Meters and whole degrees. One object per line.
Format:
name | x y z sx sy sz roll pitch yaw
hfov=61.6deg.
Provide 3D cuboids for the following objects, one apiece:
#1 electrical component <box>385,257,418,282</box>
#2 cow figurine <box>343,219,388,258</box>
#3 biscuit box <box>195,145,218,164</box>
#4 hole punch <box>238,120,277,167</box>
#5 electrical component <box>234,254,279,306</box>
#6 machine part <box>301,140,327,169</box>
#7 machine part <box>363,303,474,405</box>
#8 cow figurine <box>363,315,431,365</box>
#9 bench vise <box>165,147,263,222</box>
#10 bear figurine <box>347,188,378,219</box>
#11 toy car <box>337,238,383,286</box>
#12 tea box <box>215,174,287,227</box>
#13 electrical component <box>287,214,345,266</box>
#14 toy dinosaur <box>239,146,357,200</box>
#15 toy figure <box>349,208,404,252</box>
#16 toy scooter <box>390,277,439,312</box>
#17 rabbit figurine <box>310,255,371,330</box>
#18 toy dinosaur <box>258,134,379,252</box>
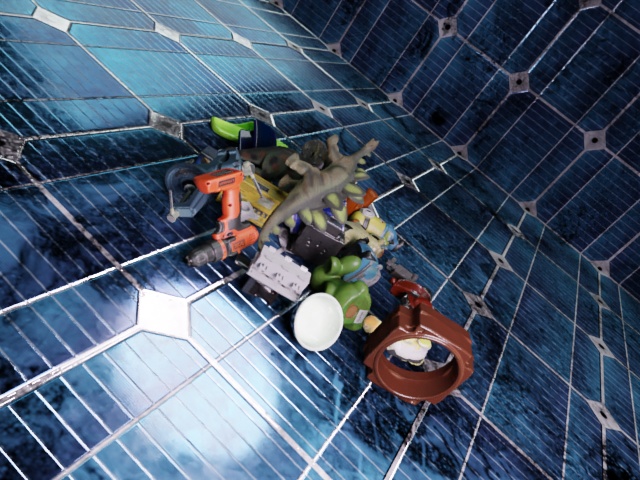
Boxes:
electrical component | 0.236 0.090 1.561 0.102 0.045 0.078 36 -16 8
cow figurine | 0.110 -0.002 1.539 0.195 0.085 0.127 15 29 -39
biscuit box | -0.233 -0.167 1.428 0.202 0.059 0.063 33 28 -6
hole punch | -0.173 -0.282 1.587 0.115 0.092 0.142 10 69 -35
electrical component | -0.141 0.083 1.172 0.119 0.047 0.075 29 29 -13
machine part | -0.022 -0.245 1.614 0.079 0.079 0.243 35 -5 -3
machine part | 0.210 0.249 1.153 0.201 0.201 0.087 33 31 -8
cow figurine | 0.175 0.236 1.268 0.167 0.098 0.068 18 35 4
bench vise | -0.264 -0.117 1.212 0.224 0.128 0.241 5 38 13
bear figurine | 0.067 -0.164 1.691 0.120 0.132 0.196 -2 52 -50
toy car | 0.108 0.074 1.423 0.102 0.109 0.162 51 11 -22
tea box | -0.167 -0.105 1.372 0.169 0.098 0.068 33 29 -11
electrical component | -0.003 -0.004 1.365 0.115 0.134 0.058 27 32 -16
toy dinosaur | -0.084 -0.187 1.488 0.405 0.192 0.131 30 27 -15
toy figure | 0.170 -0.025 1.642 0.180 0.082 0.089 38 70 -16
toy scooter | 0.250 0.162 1.460 0.135 0.075 0.184 31 26 -13
rabbit figurine | 0.031 0.108 1.246 0.121 0.159 0.170 -3 31 -37
toy dinosaur | -0.006 -0.122 1.307 0.471 0.105 0.199 -37 66 -26
